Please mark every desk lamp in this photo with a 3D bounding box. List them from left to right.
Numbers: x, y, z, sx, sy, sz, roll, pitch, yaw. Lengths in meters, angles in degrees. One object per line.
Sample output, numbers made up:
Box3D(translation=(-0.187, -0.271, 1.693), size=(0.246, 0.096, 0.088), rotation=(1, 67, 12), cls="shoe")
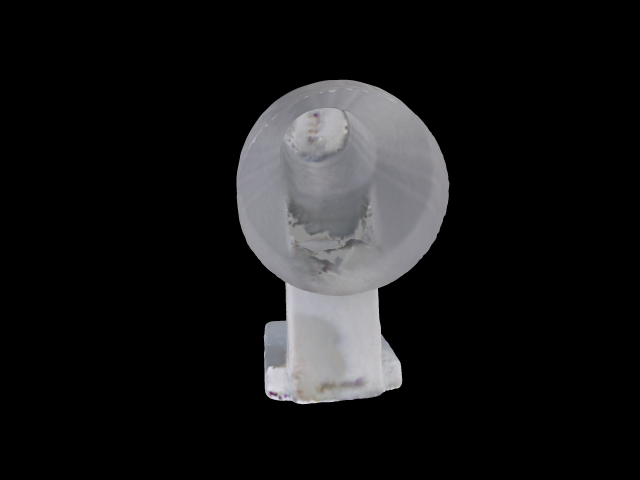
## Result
Box3D(translation=(0.004, 0.001, 0.400), size=(0.118, 0.213, 0.203), rotation=(-1, 9, -7), cls="desk lamp")
